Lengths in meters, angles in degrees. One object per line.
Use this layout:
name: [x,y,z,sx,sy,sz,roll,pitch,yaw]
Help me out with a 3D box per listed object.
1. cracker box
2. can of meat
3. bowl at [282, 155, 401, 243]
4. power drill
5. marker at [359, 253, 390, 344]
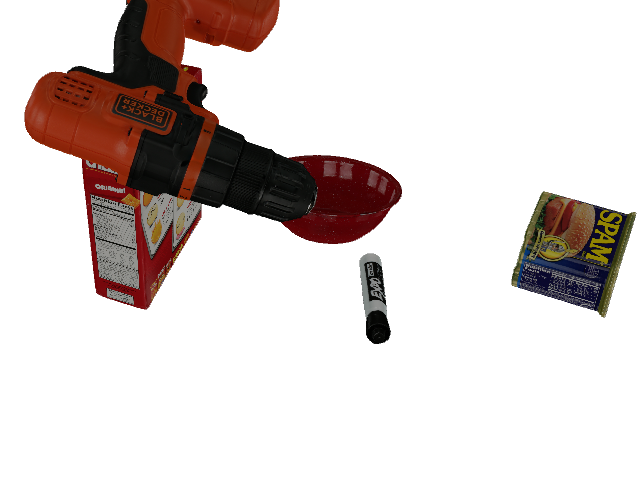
cracker box: [-0.186,-0.060,1.133,0.072,0.214,0.164,15,44,10]
can of meat: [0.221,0.009,0.931,0.084,0.057,0.102,17,46,16]
bowl: [0.008,-0.041,1.199,0.162,0.055,0.162,5,27,-3]
power drill: [-0.079,-0.104,0.699,0.184,0.187,0.057,20,-44,-10]
marker: [0.043,0.046,0.854,0.020,0.020,0.121,0,27,-1]
